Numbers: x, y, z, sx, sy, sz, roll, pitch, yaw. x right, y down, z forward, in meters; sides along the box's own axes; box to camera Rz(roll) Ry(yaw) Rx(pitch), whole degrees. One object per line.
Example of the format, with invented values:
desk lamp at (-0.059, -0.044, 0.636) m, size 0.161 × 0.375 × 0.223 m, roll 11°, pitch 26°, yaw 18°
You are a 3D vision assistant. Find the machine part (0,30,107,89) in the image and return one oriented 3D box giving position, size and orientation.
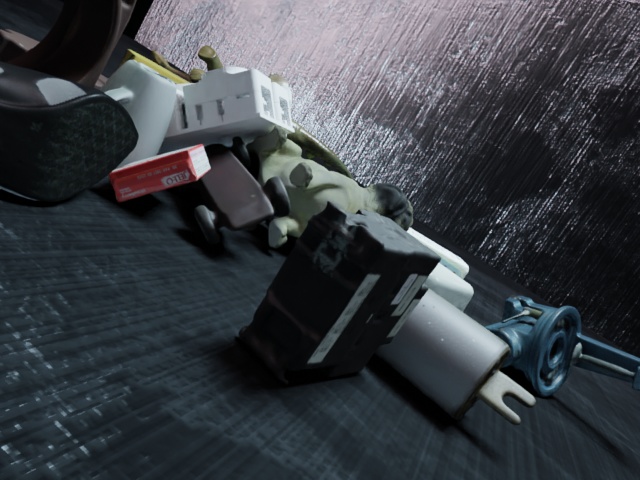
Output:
machine part at (-0.313, -0.192, 0.661) m, size 0.179 × 0.056 × 0.179 m, roll 30°, pitch 9°, yaw -5°

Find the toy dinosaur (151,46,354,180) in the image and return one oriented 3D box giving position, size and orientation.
toy dinosaur at (-0.120, -0.236, 1.060) m, size 0.471 × 0.105 × 0.198 m, roll 28°, pitch -23°, yaw -6°

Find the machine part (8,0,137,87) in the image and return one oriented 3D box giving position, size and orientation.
machine part at (-0.270, -0.207, 0.451) m, size 0.087 × 0.201 × 0.201 m, roll 40°, pitch 13°, yaw 22°

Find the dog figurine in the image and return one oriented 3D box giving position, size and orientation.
dog figurine at (0.006, -0.058, 0.668) m, size 0.190 × 0.121 × 0.172 m, roll 5°, pitch 39°, yaw -41°

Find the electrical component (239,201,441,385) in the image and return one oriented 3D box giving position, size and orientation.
electrical component at (0.023, 0.039, 0.384) m, size 0.058 × 0.115 × 0.134 m, roll 42°, pitch 14°, yaw 28°

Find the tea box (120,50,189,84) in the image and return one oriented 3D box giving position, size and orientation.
tea box at (-0.239, -0.211, 0.845) m, size 0.169 × 0.098 × 0.068 m, roll 22°, pitch 13°, yaw -36°

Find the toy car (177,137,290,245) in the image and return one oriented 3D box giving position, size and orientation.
toy car at (-0.096, -0.052, 0.557) m, size 0.202 × 0.089 × 0.053 m, roll 47°, pitch -26°, yaw 53°

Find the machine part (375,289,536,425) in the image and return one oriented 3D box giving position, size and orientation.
machine part at (0.074, 0.073, 0.475) m, size 0.243 × 0.079 × 0.079 m, roll 37°, pitch 12°, yaw 26°

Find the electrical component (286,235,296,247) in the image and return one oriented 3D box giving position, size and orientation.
electrical component at (-0.001, -0.001, 0.690) m, size 0.102 × 0.045 × 0.078 m, roll 38°, pitch 11°, yaw 30°

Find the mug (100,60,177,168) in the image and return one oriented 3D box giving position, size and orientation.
mug at (-0.200, -0.129, 0.549) m, size 0.081 × 0.107 × 0.109 m, roll 32°, pitch 8°, yaw 9°

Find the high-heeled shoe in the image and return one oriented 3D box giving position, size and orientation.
high-heeled shoe at (-0.238, -0.092, 0.358) m, size 0.145 × 0.086 × 0.249 m, roll 27°, pitch 10°, yaw 7°

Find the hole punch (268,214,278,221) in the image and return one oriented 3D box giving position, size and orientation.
hole punch at (-0.043, -0.069, 0.775) m, size 0.116 × 0.092 × 0.142 m, roll 40°, pitch 9°, yaw 22°

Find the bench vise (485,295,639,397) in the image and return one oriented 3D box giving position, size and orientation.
bench vise at (0.336, 0.145, 0.707) m, size 0.223 × 0.128 × 0.241 m, roll 11°, pitch 4°, yaw -43°
